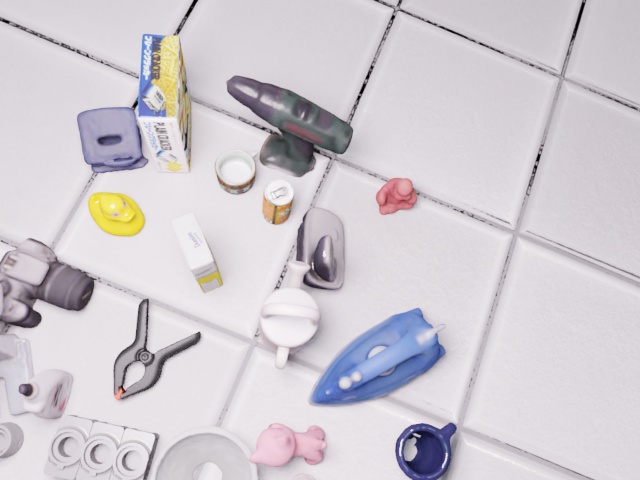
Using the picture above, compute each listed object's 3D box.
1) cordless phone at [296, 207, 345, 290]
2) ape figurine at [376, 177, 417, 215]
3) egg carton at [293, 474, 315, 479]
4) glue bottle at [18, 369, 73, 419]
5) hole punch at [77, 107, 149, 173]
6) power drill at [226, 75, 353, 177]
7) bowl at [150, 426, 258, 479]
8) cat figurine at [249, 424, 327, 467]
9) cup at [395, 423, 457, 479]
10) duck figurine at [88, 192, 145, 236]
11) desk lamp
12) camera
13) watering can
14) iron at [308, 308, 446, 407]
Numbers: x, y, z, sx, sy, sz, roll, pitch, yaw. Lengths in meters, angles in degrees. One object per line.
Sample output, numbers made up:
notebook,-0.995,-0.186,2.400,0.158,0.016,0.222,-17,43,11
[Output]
cordless phone,0.009,0.004,1.001,0.094,0.185,0.147,0,73,-7
ape figurine,0.152,-0.091,1.098,0.078,0.092,0.076,22,72,0
egg carton,-0.047,0.458,0.917,0.150,0.069,0.107,-38,81,-16
glue bottle,-0.426,0.234,0.878,0.037,0.173,0.078,8,72,-5
hole punch,-0.381,-0.184,1.054,0.109,0.091,0.101,-9,75,-10
power drill,-0.059,-0.198,1.040,0.229,0.208,0.076,18,72,-2
bowl,-0.182,0.385,0.918,0.167,0.074,0.167,2,73,-7
cat figurine,-0.050,0.333,0.929,0.128,0.117,0.067,3,73,-6
cup,0.173,0.348,0.967,0.118,0.095,0.091,-35,80,-16
duck figurine,-0.368,-0.056,1.020,0.104,0.086,0.077,30,72,2
desk lamp,-0.520,0.166,0.865,0.118,0.213,0.203,-13,75,-11
camera,-0.464,0.081,0.958,0.137,0.100,0.143,21,72,-1
watering can,-0.052,0.122,0.952,0.101,0.194,0.173,-10,75,-10
iron,0.099,0.210,0.974,0.258,0.141,0.118,-28,79,-15
